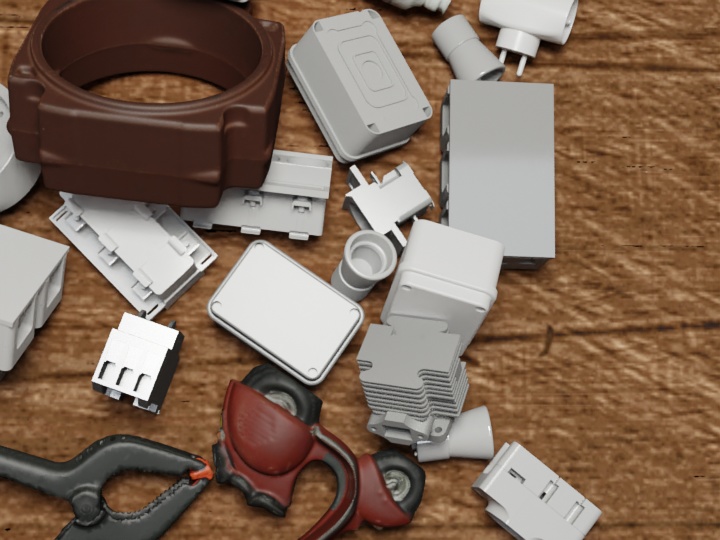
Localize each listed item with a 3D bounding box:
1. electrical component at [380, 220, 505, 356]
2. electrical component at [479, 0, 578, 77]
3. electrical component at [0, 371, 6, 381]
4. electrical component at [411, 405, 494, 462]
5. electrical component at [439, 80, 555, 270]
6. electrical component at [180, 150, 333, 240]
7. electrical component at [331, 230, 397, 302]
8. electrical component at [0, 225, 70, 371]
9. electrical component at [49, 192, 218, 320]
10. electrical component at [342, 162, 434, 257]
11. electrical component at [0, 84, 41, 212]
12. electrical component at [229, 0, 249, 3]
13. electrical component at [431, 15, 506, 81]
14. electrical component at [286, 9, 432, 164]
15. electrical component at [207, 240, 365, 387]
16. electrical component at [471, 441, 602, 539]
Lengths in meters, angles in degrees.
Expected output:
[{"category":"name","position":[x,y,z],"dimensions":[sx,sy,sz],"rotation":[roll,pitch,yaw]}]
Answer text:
[{"category":"electrical component","position":[0.064,0.018,0.866],"dimensions":[0.078,0.113,0.057],"rotation":[17,63,0]},{"category":"electrical component","position":[0.143,-0.212,0.951],"dimensions":[0.077,0.044,0.079],"rotation":[19,100,15]},{"category":"electrical component","position":[-0.340,0.105,0.850],"dimensions":[0.052,0.073,0.138],"rotation":[33,79,3]},{"category":"electrical component","position":[0.075,0.138,0.886],"dimensions":[0.065,0.044,0.044],"rotation":[-7,80,0]},{"category":"electrical component","position":[0.115,-0.079,0.917],"dimensions":[0.089,0.061,0.150],"rotation":[2,79,-3]},{"category":"electrical component","position":[-0.087,-0.067,0.899],"dimensions":[0.121,0.078,0.063],"rotation":[7,109,-2]},{"category":"electrical component","position":[0.000,0.000,0.893],"dimensions":[0.044,0.065,0.044],"rotation":[7,65,-15]},{"category":"electrical component","position":[-0.341,0.005,0.847],"dimensions":[0.186,0.060,0.105],"rotation":[18,35,0]},{"category":"electrical component","position":[-0.189,-0.030,0.889],"dimensions":[0.079,0.063,0.121],"rotation":[-44,85,-9]},{"category":"electrical component","position":[0.024,-0.056,0.918],"dimensions":[0.064,0.042,0.081],"rotation":[-33,84,-12]},{"category":"electrical component","position":[-0.314,-0.097,0.892],"dimensions":[0.108,0.060,0.108],"rotation":[-5,70,13]},{"category":"electrical component","position":[-0.131,-0.282,0.867],"dimensions":[0.109,0.056,0.108],"rotation":[12,113,3]},{"category":"electrical component","position":[0.093,-0.191,0.948],"dimensions":[0.044,0.044,0.065],"rotation":[-30,78,-8]},{"category":"electrical component","position":[-0.002,-0.155,0.914],"dimensions":[0.078,0.057,0.113],"rotation":[-22,80,-36]},{"category":"electrical component","position":[-0.061,0.037,0.888],"dimensions":[0.113,0.057,0.078],"rotation":[34,79,3]},{"category":"electrical component","position":[0.140,0.190,0.874],"dimensions":[0.089,0.050,0.055],"rotation":[39,80,4]}]
